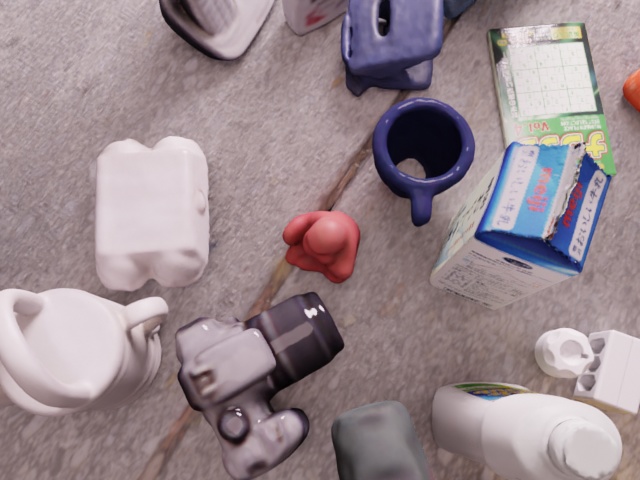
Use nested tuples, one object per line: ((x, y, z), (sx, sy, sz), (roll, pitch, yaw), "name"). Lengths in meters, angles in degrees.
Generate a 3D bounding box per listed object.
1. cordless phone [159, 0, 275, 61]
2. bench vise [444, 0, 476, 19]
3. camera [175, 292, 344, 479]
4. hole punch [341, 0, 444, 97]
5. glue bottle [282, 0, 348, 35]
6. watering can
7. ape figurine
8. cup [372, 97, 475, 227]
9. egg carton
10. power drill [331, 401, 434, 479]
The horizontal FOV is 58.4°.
((-0.101, -0.278, 0.550), (0.094, 0.185, 0.148), (22, 78, 6), "cordless phone")
((0.196, -0.337, 0.545), (0.121, 0.220, 0.207), (36, 79, 8), "bench vise")
((-0.042, 0.115, 0.500), (0.137, 0.101, 0.143), (-28, 78, -6), "camera")
((0.072, -0.213, 0.582), (0.101, 0.091, 0.109), (1, 77, 1), "hole punch")
((-0.003, -0.273, 0.554), (0.078, 0.173, 0.037), (-35, 79, -7), "glue bottle")
((-0.208, 0.095, 0.457), (0.101, 0.194, 0.173), (39, 80, 9), "watering can")
((0.005, 0.002, 0.531), (0.076, 0.092, 0.078), (-31, 78, -7), "ape figurine")
((0.092, -0.062, 0.545), (0.091, 0.095, 0.118), (2, 77, 1), "cup")
((-0.159, -0.026, 0.550), (0.107, 0.069, 0.150), (-5, 77, -1), "egg carton")
((0.064, 0.233, 0.417), (0.075, 0.208, 0.229), (-16, 77, -3), "power drill")
